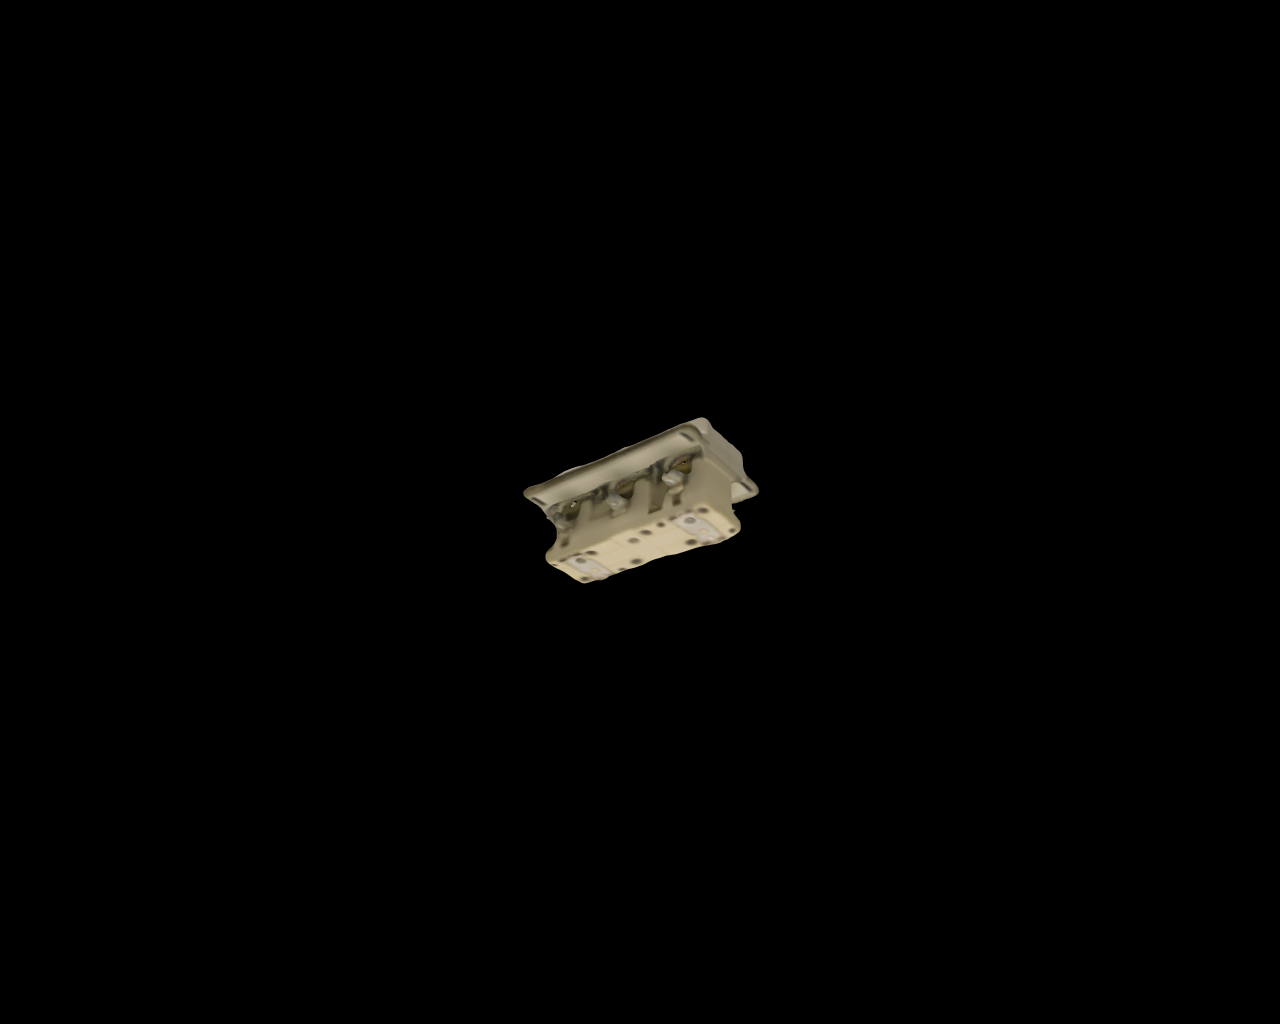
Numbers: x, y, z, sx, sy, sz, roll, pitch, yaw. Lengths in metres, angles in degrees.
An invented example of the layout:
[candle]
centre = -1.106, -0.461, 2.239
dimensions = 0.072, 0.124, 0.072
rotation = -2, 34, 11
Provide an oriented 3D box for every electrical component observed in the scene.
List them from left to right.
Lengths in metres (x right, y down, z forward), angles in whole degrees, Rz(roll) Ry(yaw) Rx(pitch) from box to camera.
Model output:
[electrical component]
centre = 0.001, -0.003, 0.650
dimensions = 0.121, 0.063, 0.078
rotation = -19, -36, 29
